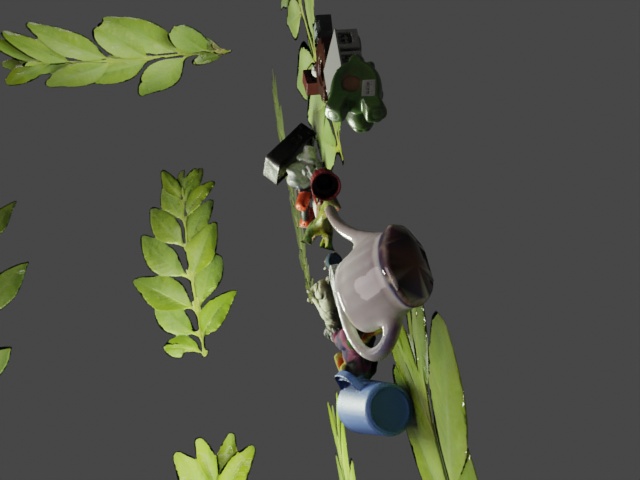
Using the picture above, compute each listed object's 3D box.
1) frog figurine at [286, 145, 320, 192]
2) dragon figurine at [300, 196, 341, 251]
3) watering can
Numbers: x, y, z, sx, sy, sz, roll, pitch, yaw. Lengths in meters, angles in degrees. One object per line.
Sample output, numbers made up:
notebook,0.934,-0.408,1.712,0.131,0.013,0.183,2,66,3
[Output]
frog figurine,-0.063,-0.267,1.899,0.123,0.138,0.158,14,115,55
dragon figurine,0.005,-0.091,1.808,0.411,0.122,0.243,-165,85,-79
watering can,0.092,0.042,0.963,0.220,0.104,0.355,-40,51,44
